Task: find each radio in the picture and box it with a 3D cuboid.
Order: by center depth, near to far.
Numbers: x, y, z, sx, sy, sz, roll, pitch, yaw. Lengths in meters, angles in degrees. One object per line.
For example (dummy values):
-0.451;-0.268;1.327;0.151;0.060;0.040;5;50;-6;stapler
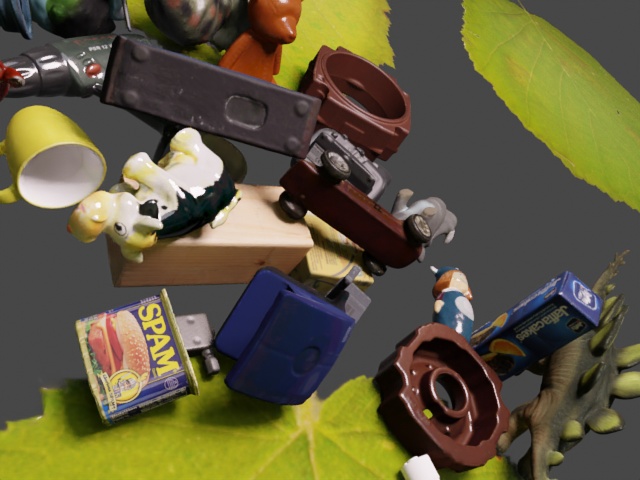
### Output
-0.120;-0.153;0.598;0.229;0.073;0.131;11;11;-22;radio

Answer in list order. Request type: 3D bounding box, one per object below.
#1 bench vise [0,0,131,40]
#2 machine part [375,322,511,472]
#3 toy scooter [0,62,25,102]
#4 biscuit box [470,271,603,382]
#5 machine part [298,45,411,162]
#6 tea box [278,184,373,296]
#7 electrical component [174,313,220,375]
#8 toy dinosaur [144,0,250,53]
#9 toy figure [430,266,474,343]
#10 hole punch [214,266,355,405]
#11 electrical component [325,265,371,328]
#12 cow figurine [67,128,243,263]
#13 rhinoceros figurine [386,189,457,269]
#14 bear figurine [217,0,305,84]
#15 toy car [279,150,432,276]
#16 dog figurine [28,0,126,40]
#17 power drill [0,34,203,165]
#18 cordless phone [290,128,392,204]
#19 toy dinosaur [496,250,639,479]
-0.346;-0.304;0.616;0.241;0.224;0.128;-10;92;-19;bench vise
0.152;0.194;0.666;0.179;0.056;0.179;20;46;-22;machine part
-0.391;-0.172;0.554;0.135;0.075;0.184;-32;79;-16;toy scooter
0.266;0.122;0.700;0.063;0.202;0.059;42;43;4;biscuit box
0.064;-0.249;0.971;0.201;0.087;0.201;26;41;-15;machine part
-0.001;-0.002;0.717;0.098;0.068;0.170;12;49;-28;tea box
-0.141;0.100;0.560;0.063;0.021;0.094;-3;56;-38;electrical component
-0.183;-0.353;0.788;0.131;0.191;0.405;3;32;18;toy dinosaur
0.195;0.091;0.791;0.154;0.058;0.064;-77;148;-48;toy figure
-0.031;0.102;0.532;0.115;0.142;0.092;30;1;-18;hole punch
0.022;0.080;0.623;0.048;0.119;0.075;43;39;1;electrical component
-0.147;-0.030;0.502;0.098;0.068;0.167;45;43;-5;cow figurine
0.132;-0.010;0.795;0.190;0.112;0.073;-25;42;-33;rhinoceros figurine
-0.075;-0.290;0.822;0.120;0.196;0.132;-15;65;-46;bear figurine
0.042;-0.031;0.637;0.202;0.089;0.053;34;35;-23;toy car
-0.311;-0.403;0.733;0.108;0.219;0.191;26;42;-10;dog figurine
-0.261;-0.175;0.682;0.207;0.086;0.232;34;41;4;power drill
0.051;-0.120;0.868;0.146;0.088;0.184;43;30;5;cordless phone
0.352;0.170;0.727;0.105;0.198;0.471;42;43;-3;toy dinosaur
